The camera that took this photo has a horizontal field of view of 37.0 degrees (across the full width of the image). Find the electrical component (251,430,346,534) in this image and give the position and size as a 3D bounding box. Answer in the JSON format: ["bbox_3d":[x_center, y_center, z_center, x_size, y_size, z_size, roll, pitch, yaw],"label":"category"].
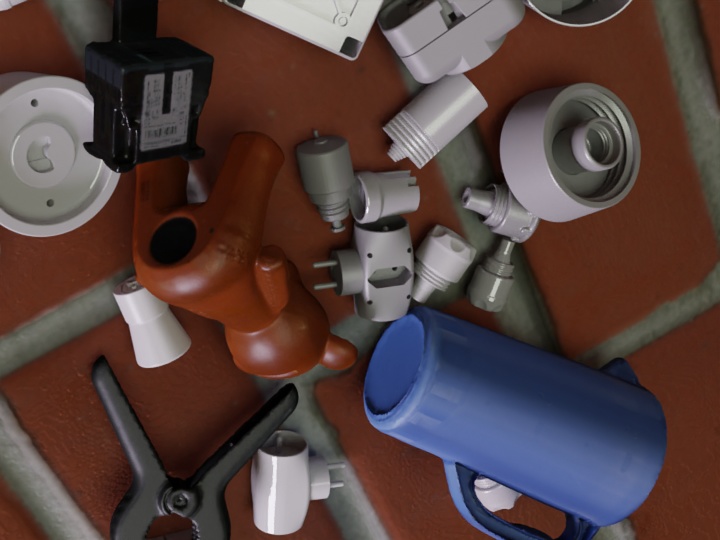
[{"bbox_3d":[-0.050,0.178,0.917,0.079,0.043,0.077,-4,113,-19],"label":"electrical component"}]

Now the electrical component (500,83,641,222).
[{"bbox_3d":[0.171,-0.094,0.843,0.108,0.060,0.108,3,84,-29],"label":"electrical component"}]

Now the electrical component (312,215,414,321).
[{"bbox_3d":[0.000,0.000,0.857,0.079,0.043,0.077,-8,114,-17],"label":"electrical component"}]

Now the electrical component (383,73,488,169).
[{"bbox_3d":[0.054,-0.114,0.827,0.081,0.043,0.043,-43,119,2],"label":"electrical component"}]

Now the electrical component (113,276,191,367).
[{"bbox_3d":[-0.160,0.036,0.818,0.044,0.044,0.065,-23,113,-9],"label":"electrical component"}]

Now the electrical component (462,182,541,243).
[{"bbox_3d":[0.114,-0.051,0.876,0.062,0.048,0.048,15,107,-17],"label":"electrical component"}]

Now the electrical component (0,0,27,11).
[{"bbox_3d":[-0.219,-0.194,0.702,0.061,0.035,0.035,-26,118,-10],"label":"electrical component"}]

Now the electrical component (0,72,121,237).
[{"bbox_3d":[-0.223,-0.082,0.728,0.108,0.060,0.108,-18,119,-37],"label":"electrical component"}]

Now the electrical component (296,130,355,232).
[{"bbox_3d":[-0.024,-0.066,0.822,0.040,0.040,0.078,-17,117,-12],"label":"electrical component"}]

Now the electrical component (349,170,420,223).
[{"bbox_3d":[0.019,-0.059,0.841,0.046,0.040,0.040,-9,115,-22],"label":"electrical component"}]

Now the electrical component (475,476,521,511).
[{"bbox_3d":[0.119,0.186,0.980,0.043,0.043,0.062,-34,118,-3],"label":"electrical component"}]

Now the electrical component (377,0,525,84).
[{"bbox_3d":[0.069,-0.184,0.789,0.095,0.053,0.059,-33,120,11],"label":"electrical component"}]

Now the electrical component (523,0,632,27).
[{"bbox_3d":[0.155,-0.235,0.799,0.099,0.064,0.099,-7,114,-16],"label":"electrical component"}]

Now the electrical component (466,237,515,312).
[{"bbox_3d":[0.114,0.003,0.904,0.035,0.035,0.061,13,106,-24],"label":"electrical component"}]

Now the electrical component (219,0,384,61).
[{"bbox_3d":[-0.033,-0.217,0.745,0.109,0.056,0.108,19,105,-25],"label":"electrical component"}]

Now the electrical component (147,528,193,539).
[{"bbox_3d":[-0.157,0.259,0.906,0.089,0.055,0.050,-11,115,-15],"label":"electrical component"}]

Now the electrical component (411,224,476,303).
[{"bbox_3d":[0.062,-0.002,0.878,0.043,0.043,0.062,29,101,-27],"label":"electrical component"}]
